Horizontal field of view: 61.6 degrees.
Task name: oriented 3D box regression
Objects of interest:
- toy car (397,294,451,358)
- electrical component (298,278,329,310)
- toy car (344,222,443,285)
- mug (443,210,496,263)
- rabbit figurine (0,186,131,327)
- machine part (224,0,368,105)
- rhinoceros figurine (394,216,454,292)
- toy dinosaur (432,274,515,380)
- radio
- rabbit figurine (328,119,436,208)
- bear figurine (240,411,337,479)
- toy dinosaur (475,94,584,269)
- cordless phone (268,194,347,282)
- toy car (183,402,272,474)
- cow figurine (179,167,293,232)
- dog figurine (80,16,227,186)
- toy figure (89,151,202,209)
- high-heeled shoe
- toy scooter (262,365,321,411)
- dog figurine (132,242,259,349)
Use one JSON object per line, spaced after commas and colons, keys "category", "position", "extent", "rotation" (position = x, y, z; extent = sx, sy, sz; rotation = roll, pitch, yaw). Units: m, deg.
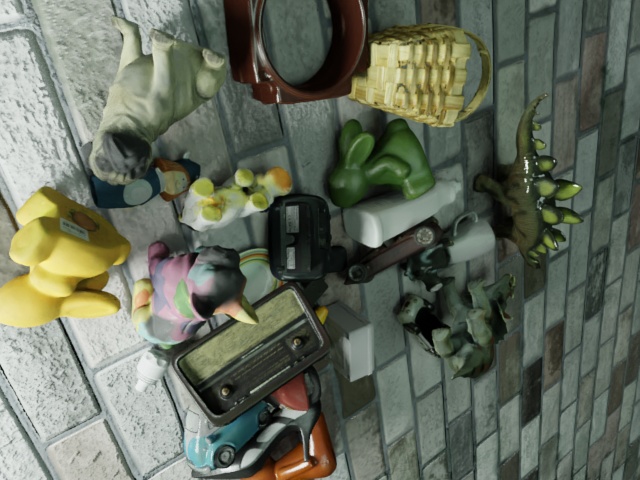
{"category": "toy car", "position": [0.234, 0.190, 1.172], "extent": [0.073, 0.056, 0.201], "rotation": [-55, 131, -14]}
{"category": "electrical component", "position": [-0.015, 0.089, 0.971], "extent": [0.063, 0.021, 0.093], "rotation": [-47, 127, -13]}
{"category": "toy car", "position": [0.130, 0.025, 0.980], "extent": [0.202, 0.053, 0.089], "rotation": [-29, 172, 13]}
{"category": "mug", "position": [0.302, -0.003, 1.132], "extent": [0.107, 0.081, 0.109], "rotation": [-27, 127, -15]}
{"category": "rabbit figurine", "position": [-0.335, 0.041, 0.681], "extent": [0.173, 0.122, 0.162], "rotation": [-49, 139, 7]}
{"category": "machine part", "position": [-0.028, -0.302, 0.771], "extent": [0.201, 0.087, 0.201], "rotation": [-16, 115, -30]}
{"category": "rhinoceros figurine", "position": [0.208, 0.028, 1.078], "extent": [0.112, 0.073, 0.190], "rotation": [-45, 127, -15]}
{"category": "toy dinosaur", "position": [0.316, 0.203, 1.111], "extent": [0.192, 0.131, 0.405], "rotation": [60, 36, -20]}
{"category": "radio", "position": [-0.101, 0.180, 0.844], "extent": [0.230, 0.131, 0.073], "rotation": [-33, 169, -9]}
{"category": "rabbit figurine", "position": [0.089, -0.121, 0.910], "extent": [0.170, 0.121, 0.158], "rotation": [-28, 124, -7]}
{"category": "bear figurine", "position": [-0.071, 0.412, 1.014], "extent": [0.196, 0.132, 0.120], "rotation": [-18, 159, 2]}
{"category": "toy dinosaur", "position": [0.436, -0.097, 1.117], "extent": [0.105, 0.199, 0.470], "rotation": [-42, 128, -20]}
{"category": "cordless phone", "position": [-0.002, -0.003, 0.918], "extent": [0.184, 0.089, 0.146], "rotation": [0, 89, -55]}
{"category": "toy car", "position": [-0.165, 0.299, 0.895], "extent": [0.162, 0.109, 0.102], "rotation": [-38, 108, -29]}
{"category": "cow figurine", "position": [-0.123, -0.058, 0.799], "extent": [0.167, 0.098, 0.068], "rotation": [-19, 83, -35]}
{"category": "dog figurine", "position": [-0.203, -0.162, 0.685], "extent": [0.172, 0.121, 0.190], "rotation": [2, 112, -47]}
{"category": "toy figure", "position": [-0.229, -0.078, 0.731], "extent": [0.154, 0.058, 0.064], "rotation": [-16, 155, -32]}
{"category": "high-heeled shoe", "position": [-0.116, 0.337, 0.957], "extent": [0.249, 0.145, 0.086], "rotation": [-13, 147, 7]}
{"category": "toy scooter", "position": [-0.079, 0.209, 0.915], "extent": [0.135, 0.075, 0.184], "rotation": [-12, 78, -17]}
{"category": "dog figurine", "position": [-0.171, 0.087, 0.731], "extent": [0.108, 0.219, 0.191], "rotation": [14, 98, -35]}
